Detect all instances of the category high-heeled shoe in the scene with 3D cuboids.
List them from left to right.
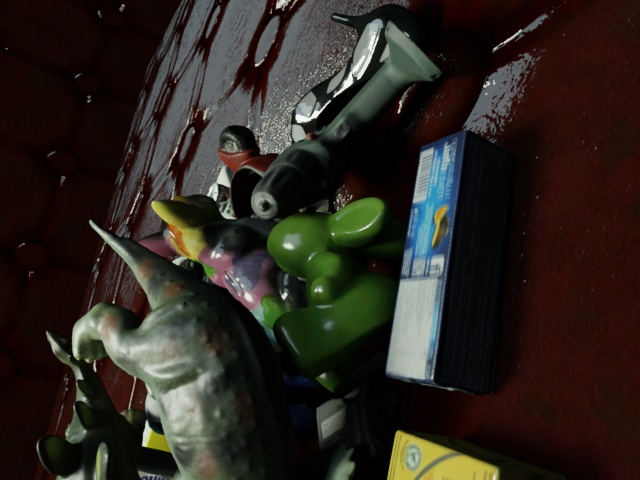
[{"bbox_3d":[0.048,-0.172,0.682,0.145,0.086,0.248,32,126,29],"label":"high-heeled shoe"}]

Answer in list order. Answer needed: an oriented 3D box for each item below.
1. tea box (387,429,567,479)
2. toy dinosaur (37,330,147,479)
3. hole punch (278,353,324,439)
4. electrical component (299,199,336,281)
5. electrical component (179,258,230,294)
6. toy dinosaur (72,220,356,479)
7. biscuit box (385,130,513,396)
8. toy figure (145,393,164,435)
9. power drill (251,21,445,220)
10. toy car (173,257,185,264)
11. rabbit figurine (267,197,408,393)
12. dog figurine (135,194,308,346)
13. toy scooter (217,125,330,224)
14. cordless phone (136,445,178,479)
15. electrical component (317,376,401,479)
[{"bbox_3d":[0.085,0.218,0.339,0.098,0.068,0.169,-4,68,59],"label":"tea box"},{"bbox_3d":[-0.190,0.296,0.485,0.198,0.105,0.471,101,147,-70],"label":"toy dinosaur"},{"bbox_3d":[-0.058,0.164,0.562,0.116,0.142,0.092,139,147,-78],"label":"hole punch"},{"bbox_3d":[-0.001,0.000,0.612,0.045,0.078,0.102,-5,66,12],"label":"electrical component"},{"bbox_3d":[-0.169,0.074,0.832,0.134,0.115,0.058,-28,54,52],"label":"electrical component"},{"bbox_3d":[-0.083,0.126,0.433,0.192,0.131,0.405,-28,80,20],"label":"toy dinosaur"},{"bbox_3d":[0.107,0.016,0.433,0.059,0.063,0.202,-13,61,58],"label":"biscuit box"},{"bbox_3d":[-0.162,0.162,0.616,0.058,0.064,0.154,-69,2,-58],"label":"toy figure"},{"bbox_3d":[0.033,-0.118,0.558,0.207,0.086,0.232,-52,-1,23],"label":"power drill"},{"bbox_3d":[-0.196,0.044,0.910,0.202,0.073,0.056,-30,48,33],"label":"toy car"},{"bbox_3d":[0.013,0.028,0.501,0.159,0.121,0.170,-40,56,10],"label":"rabbit figurine"},{"bbox_3d":[-0.108,0.027,0.645,0.108,0.219,0.192,-55,31,34],"label":"dog figurine"},{"bbox_3d":[-0.073,-0.066,0.743,0.184,0.075,0.135,31,125,21],"label":"toy scooter"},{"bbox_3d":[-0.169,0.265,0.641,0.147,0.184,0.089,-25,48,54],"label":"cordless phone"},{"bbox_3d":[0.027,0.183,0.489,0.119,0.047,0.075,-43,38,39],"label":"electrical component"}]
